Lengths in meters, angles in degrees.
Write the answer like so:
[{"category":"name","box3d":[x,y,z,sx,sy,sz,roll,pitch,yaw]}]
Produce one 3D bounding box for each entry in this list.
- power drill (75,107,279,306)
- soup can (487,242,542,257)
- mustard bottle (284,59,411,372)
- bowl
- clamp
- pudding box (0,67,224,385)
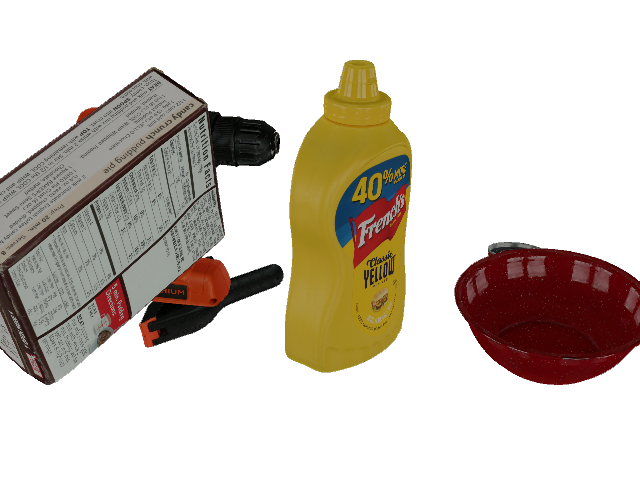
[{"category":"power drill","box3d":[-0.125,-0.033,0.973,0.184,0.188,0.057,6,29,12]},{"category":"soup can","box3d":[0.227,0.060,1.263,0.068,0.102,0.068,3,16,-1]},{"category":"mustard bottle","box3d":[0.020,-0.018,0.674,0.058,0.192,0.096,20,30,36]},{"category":"bowl","box3d":[0.189,0.069,0.876,0.162,0.055,0.162,0,31,0]},{"category":"clamp","box3d":[-0.122,0.063,1.157,0.120,0.039,0.171,-5,25,34]},{"category":"pudding box","box3d":[-0.093,-0.005,0.448,0.039,0.113,0.090,32,-30,24]}]
